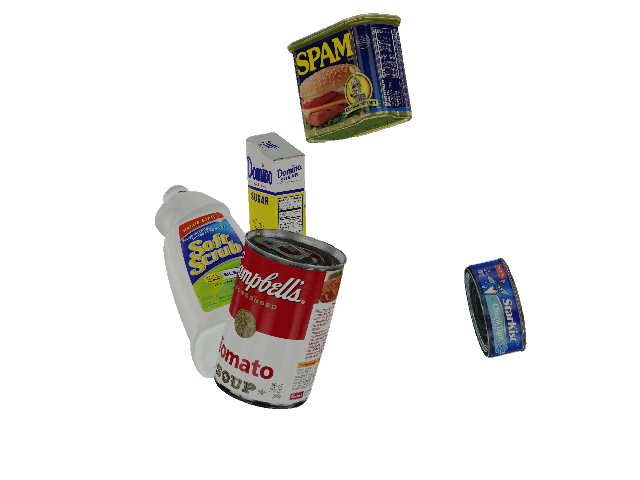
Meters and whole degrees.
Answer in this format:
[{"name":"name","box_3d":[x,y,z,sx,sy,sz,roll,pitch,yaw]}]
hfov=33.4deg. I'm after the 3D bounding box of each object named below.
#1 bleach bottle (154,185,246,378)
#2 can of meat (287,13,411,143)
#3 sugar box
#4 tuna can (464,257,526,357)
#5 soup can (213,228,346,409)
[{"name":"bleach bottle","box_3d":[-0.115,0.024,1.061,0.102,0.068,0.251,-15,40,-18]},{"name":"can of meat","box_3d":[0.025,-0.132,0.884,0.057,0.084,0.102,-6,-4,-42]},{"name":"sugar box","box_3d":[-0.052,-0.030,1.259,0.048,0.176,0.093,-13,26,-21]},{"name":"tuna can","box_3d":[0.155,0.061,0.953,0.033,0.086,0.086,-13,0,-1]},{"name":"soup can","box_3d":[-0.028,0.051,0.704,0.068,0.102,0.068,14,16,-4]}]
